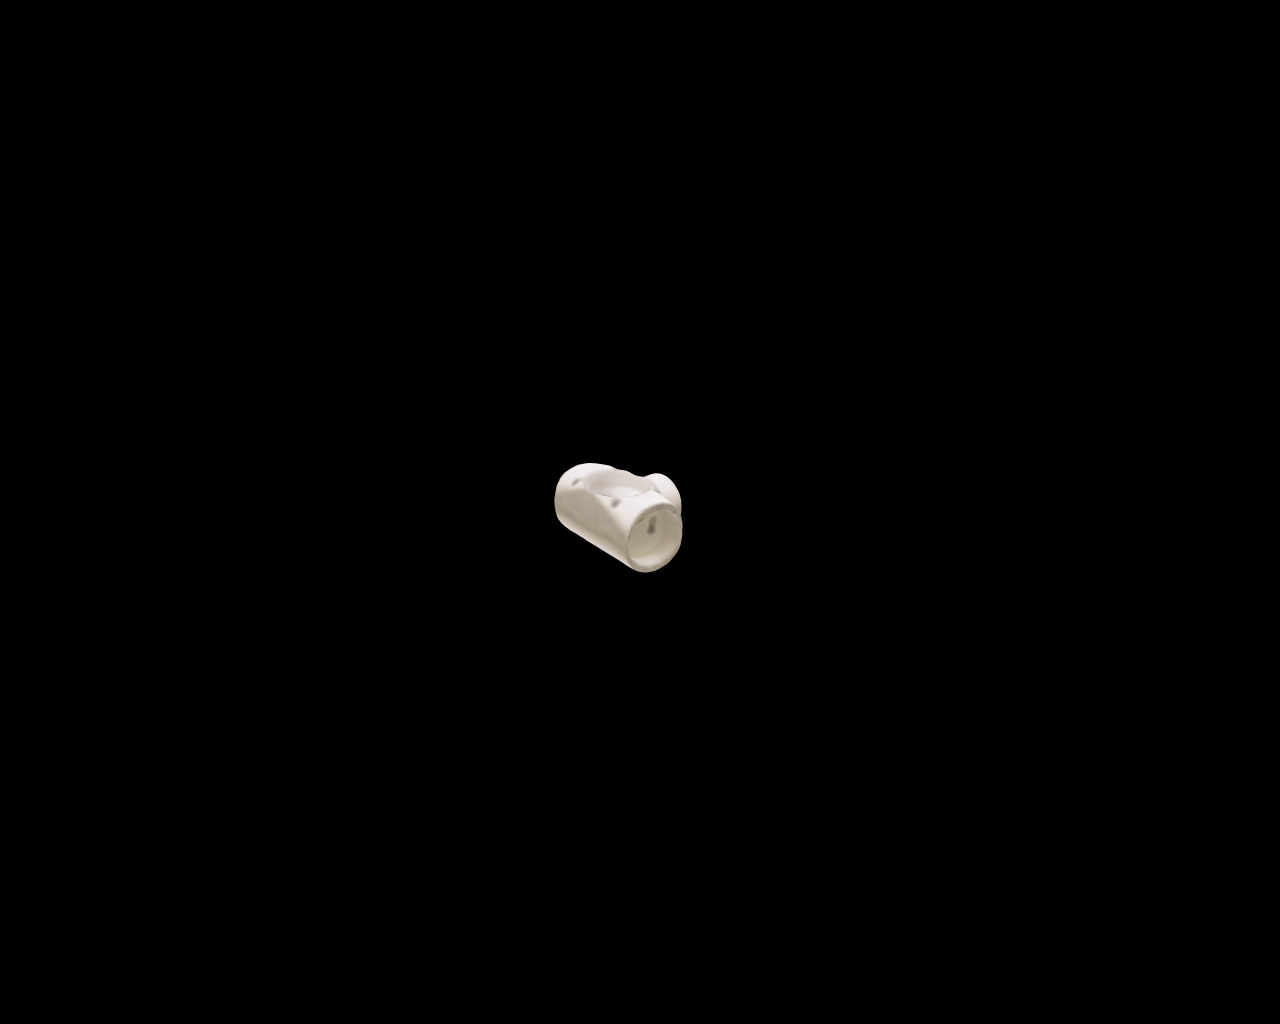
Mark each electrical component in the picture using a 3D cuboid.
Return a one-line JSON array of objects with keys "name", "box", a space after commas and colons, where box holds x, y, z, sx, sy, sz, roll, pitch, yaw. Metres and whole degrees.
[{"name": "electrical component", "box": [0.001, -0.003, 0.650, 0.079, 0.044, 0.077, -17, 29, -32]}]
